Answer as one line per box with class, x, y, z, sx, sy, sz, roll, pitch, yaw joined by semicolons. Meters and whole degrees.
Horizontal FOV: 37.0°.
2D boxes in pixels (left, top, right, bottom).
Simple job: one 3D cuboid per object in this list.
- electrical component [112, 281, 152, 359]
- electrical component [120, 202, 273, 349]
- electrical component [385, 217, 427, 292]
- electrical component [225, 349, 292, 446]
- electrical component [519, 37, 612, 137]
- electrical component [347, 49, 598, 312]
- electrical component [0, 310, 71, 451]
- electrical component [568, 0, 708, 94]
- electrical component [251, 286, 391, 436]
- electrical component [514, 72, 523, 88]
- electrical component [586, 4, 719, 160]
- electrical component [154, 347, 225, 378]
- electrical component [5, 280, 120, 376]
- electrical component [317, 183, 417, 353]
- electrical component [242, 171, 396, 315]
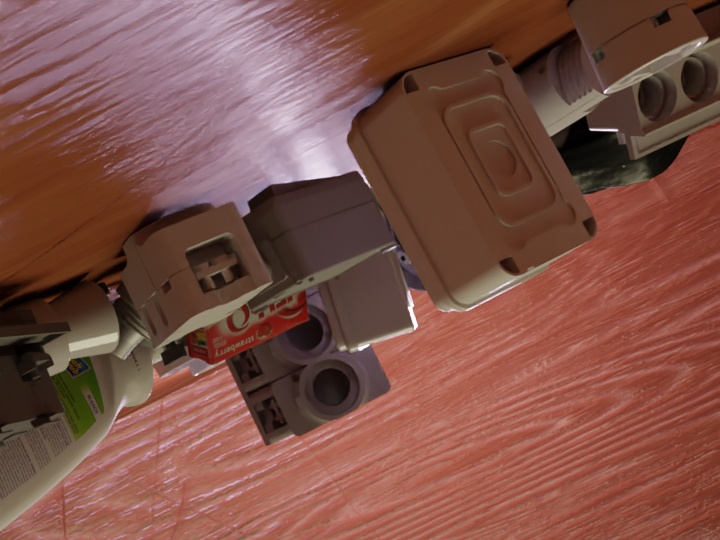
electrical component;-0.130;0.024;0.648;0.062;0.043;0.043;-52;179;-6
electrical component;-0.093;0.001;0.585;0.050;0.055;0.089;-25;176;-27
electrical component;0.052;-0.032;0.850;0.099;0.099;0.064;-30;-179;43
electrical component;-0.073;0.072;0.995;0.062;0.150;0.089;-28;177;29
electrical component;0.120;-0.108;0.634;0.043;0.043;0.081;-23;175;-40
electrical component;0.054;-0.044;0.539;0.078;0.113;0.057;-24;173;-37
electrical component;-0.200;0.058;0.517;0.079;0.063;0.121;-27;172;16
electrical component;0.135;-0.121;0.531;0.055;0.047;0.055;-26;177;-2
electrical component;-0.047;0.053;0.903;0.089;0.150;0.061;-26;177;-7
electrical component;0.076;-0.074;0.596;0.040;0.078;0.040;-12;174;-1
electrical component;0.223;-0.137;0.771;0.121;0.078;0.063;-25;-162;-23
electrical component;-0.158;0.068;1.054;0.108;0.060;0.108;-26;177;-2
electrical component;-0.172;0.035;0.610;0.055;0.045;0.045;-23;175;-40
electrical component;0.000;0.000;0.776;0.056;0.108;0.109;-18;177;3
electrical component;-0.038;-0.019;0.647;0.096;0.061;0.062;-23;175;-46
